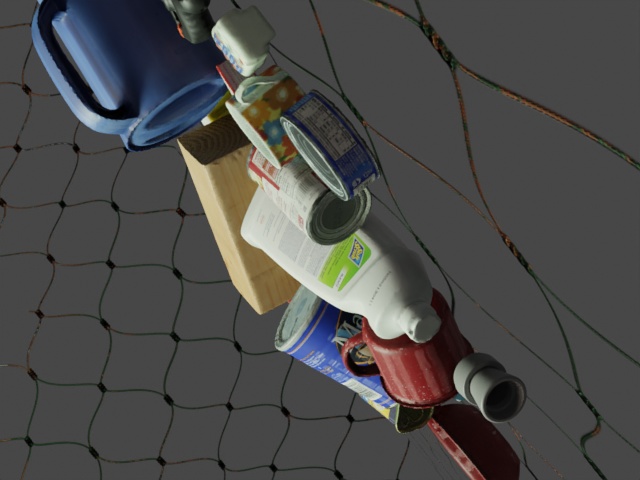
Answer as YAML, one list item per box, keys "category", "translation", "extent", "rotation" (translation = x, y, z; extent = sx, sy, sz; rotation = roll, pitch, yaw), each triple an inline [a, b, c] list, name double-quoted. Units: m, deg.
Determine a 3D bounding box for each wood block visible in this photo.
- category: "wood block"
  translation: [-0.076, -0.032, 1.207]
  extent: [0.090, 0.090, 0.206]
  rotation: [44, 156, 54]

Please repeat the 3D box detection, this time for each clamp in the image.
- category: "clamp"
  translation: [-0.114, -0.205, 0.886]
  extent: [0.120, 0.039, 0.171]
  rotation: [64, 180, 21]

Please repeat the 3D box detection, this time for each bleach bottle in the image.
- category: "bleach bottle"
  translation: [0.022, 0.020, 0.970]
  extent: [0.067, 0.103, 0.251]
  rotation: [11, -157, -39]

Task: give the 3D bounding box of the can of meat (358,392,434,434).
- category: "can of meat"
  translation: [0.091, 0.165, 1.274]
  extent: [0.084, 0.057, 0.102]
  rotation: [33, 127, 46]

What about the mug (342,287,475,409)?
- category: "mug"
  translation: [0.076, 0.096, 0.980]
  extent: [0.093, 0.117, 0.081]
  rotation: [-89, -20, -45]

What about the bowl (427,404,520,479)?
- category: "bowl"
  translation: [0.195, 0.256, 1.313]
  extent: [0.162, 0.055, 0.162]
  rotation: [50, 174, 7]

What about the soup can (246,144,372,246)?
- category: "soup can"
  translation: [-0.010, -0.050, 0.931]
  extent: [0.102, 0.068, 0.068]
  rotation: [46, 172, 39]

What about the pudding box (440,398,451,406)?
- category: "pudding box"
  translation: [0.117, 0.151, 1.359]
  extent: [0.114, 0.039, 0.090]
  rotation: [48, 174, 43]

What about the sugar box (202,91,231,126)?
- category: "sugar box"
  translation: [-0.122, -0.157, 1.254]
  extent: [0.093, 0.048, 0.176]
  rotation: [49, 178, 25]

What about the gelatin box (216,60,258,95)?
- category: "gelatin box"
  translation: [-0.055, -0.121, 0.985]
  extent: [0.089, 0.030, 0.073]
  rotation: [56, 179, 38]

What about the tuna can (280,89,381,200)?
- category: "tuna can"
  translation: [0.008, -0.072, 0.823]
  extent: [0.086, 0.033, 0.086]
  rotation: [50, 174, 6]

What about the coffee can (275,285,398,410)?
- category: "coffee can"
  translation: [0.037, 0.105, 1.155]
  extent: [0.140, 0.103, 0.103]
  rotation: [31, 179, -12]

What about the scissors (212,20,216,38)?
- category: "scissors"
  translation: [-0.178, -0.238, 0.983]
  extent: [0.202, 0.096, 0.016]
  rotation: [54, -168, -5]

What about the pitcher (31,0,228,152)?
- category: "pitcher"
  translation: [-0.204, -0.214, 1.046]
  extent: [0.243, 0.145, 0.149]
  rotation: [54, -177, 6]

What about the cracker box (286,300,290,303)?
- category: "cracker box"
  translation: [-0.076, -0.030, 1.411]
  extent: [0.164, 0.072, 0.214]
  rotation: [55, -179, -22]
